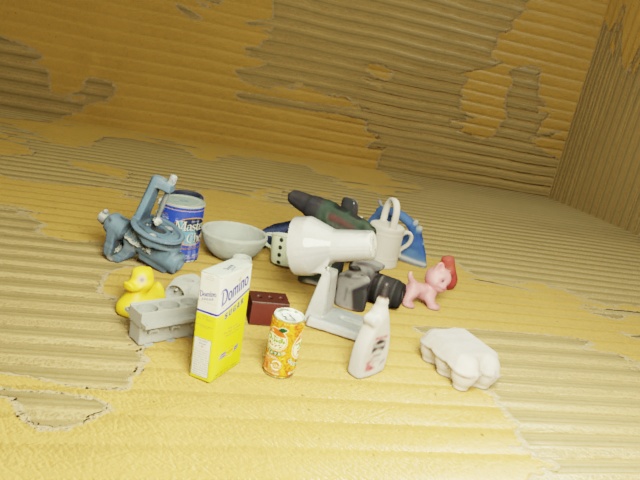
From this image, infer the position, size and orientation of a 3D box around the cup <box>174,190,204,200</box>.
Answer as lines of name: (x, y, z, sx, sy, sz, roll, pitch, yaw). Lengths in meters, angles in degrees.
cup: (-0.381, -0.083, 1.595, 0.091, 0.095, 0.118, 16, 17, 15)

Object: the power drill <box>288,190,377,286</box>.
power drill: (0.013, 0.005, 1.367, 0.229, 0.208, 0.076, 15, 17, 13)

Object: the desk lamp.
desk lamp: (0.025, 0.068, 1.153, 0.203, 0.213, 0.118, 16, 17, 14)

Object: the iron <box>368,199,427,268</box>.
iron: (0.243, -0.025, 1.747, 0.119, 0.141, 0.257, -3, 22, -41)

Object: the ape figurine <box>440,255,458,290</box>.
ape figurine: (0.335, 0.083, 1.533, 0.076, 0.092, 0.078, 15, 16, 11)

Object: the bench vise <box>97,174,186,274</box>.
bench vise: (-0.387, -0.046, 1.244, 0.207, 0.220, 0.121, 9, 16, -7)

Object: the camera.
camera: (0.121, 0.103, 1.304, 0.136, 0.101, 0.143, 17, 17, 20)

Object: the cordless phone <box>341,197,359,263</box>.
cordless phone: (0.039, -0.038, 1.571, 0.147, 0.185, 0.094, 19, 18, 25)

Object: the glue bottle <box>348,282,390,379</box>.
glue bottle: (0.096, 0.152, 0.989, 0.037, 0.173, 0.078, 24, 20, 37)

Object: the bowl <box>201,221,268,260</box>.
bowl: (-0.217, 0.011, 1.429, 0.167, 0.075, 0.167, 11, 16, -3)

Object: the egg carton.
egg carton: (0.259, 0.218, 1.065, 0.107, 0.069, 0.150, 2, 18, -28)

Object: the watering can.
watering can: (0.179, -0.025, 1.607, 0.173, 0.194, 0.100, 0, 20, -35)

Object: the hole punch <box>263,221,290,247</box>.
hole punch: (-0.107, -0.022, 1.586, 0.101, 0.091, 0.109, 15, 17, 14)

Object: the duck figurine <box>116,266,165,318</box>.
duck figurine: (-0.329, 0.090, 1.065, 0.077, 0.086, 0.105, 18, 17, 21)

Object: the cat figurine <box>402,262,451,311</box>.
cat figurine: (0.259, 0.102, 1.370, 0.128, 0.118, 0.067, 6, 17, -19)
